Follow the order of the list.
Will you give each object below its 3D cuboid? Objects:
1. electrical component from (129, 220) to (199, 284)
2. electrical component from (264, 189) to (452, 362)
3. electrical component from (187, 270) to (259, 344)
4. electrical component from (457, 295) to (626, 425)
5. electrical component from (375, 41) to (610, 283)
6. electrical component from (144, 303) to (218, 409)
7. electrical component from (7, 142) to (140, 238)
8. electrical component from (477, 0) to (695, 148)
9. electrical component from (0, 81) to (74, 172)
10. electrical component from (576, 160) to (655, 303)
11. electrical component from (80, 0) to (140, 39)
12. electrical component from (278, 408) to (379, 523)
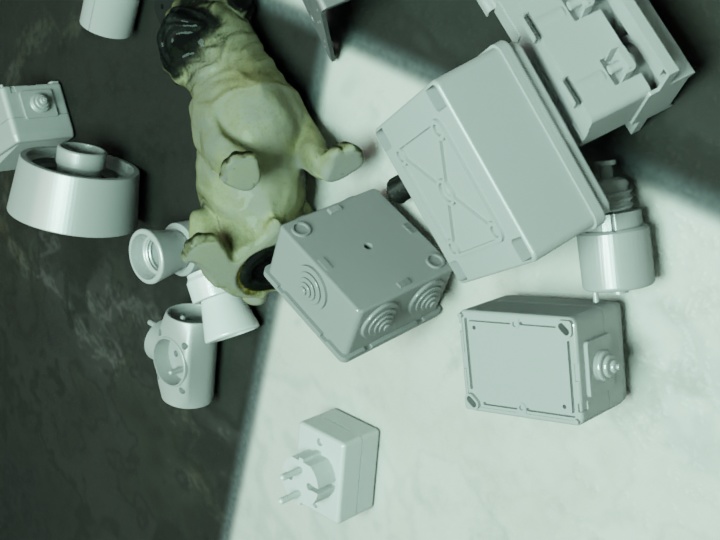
[{"bbox_3d":[-0.151,-0.015,0.868,0.045,0.055,0.045,13,109,41],"label":"electrical component"},{"bbox_3d":[0.000,0.000,0.699,0.099,0.100,0.048,47,141,25],"label":"electrical component"},{"bbox_3d":[-0.108,0.025,0.845,0.045,0.045,0.055,-23,84,44],"label":"electrical component"},{"bbox_3d":[0.114,0.050,0.628,0.096,0.061,0.061,2,102,43],"label":"electrical component"},{"bbox_3d":[0.069,-0.056,0.595,0.108,0.056,0.109,60,162,-2],"label":"electrical component"},{"bbox_3d":[-0.154,0.065,0.899,0.079,0.044,0.077,23,116,38],"label":"electrical component"},{"bbox_3d":[-0.237,-0.073,0.903,0.108,0.108,0.060,26,111,37],"label":"electrical component"},{"bbox_3d":[0.113,-0.132,0.572,0.121,0.063,0.078,62,174,13],"label":"electrical component"},{"bbox_3d":[-0.308,-0.131,0.983,0.096,0.062,0.061,-18,88,45],"label":"electrical component"},{"bbox_3d":[0.141,-0.022,0.599,0.040,0.040,0.078,-2,99,44],"label":"electrical component"},{"bbox_3d":[-0.196,-0.232,0.864,0.043,0.043,0.081,41,125,29],"label":"electrical component"},{"bbox_3d":[-0.030,0.147,0.779,0.047,0.077,0.065,20,114,39],"label":"electrical component"}]
